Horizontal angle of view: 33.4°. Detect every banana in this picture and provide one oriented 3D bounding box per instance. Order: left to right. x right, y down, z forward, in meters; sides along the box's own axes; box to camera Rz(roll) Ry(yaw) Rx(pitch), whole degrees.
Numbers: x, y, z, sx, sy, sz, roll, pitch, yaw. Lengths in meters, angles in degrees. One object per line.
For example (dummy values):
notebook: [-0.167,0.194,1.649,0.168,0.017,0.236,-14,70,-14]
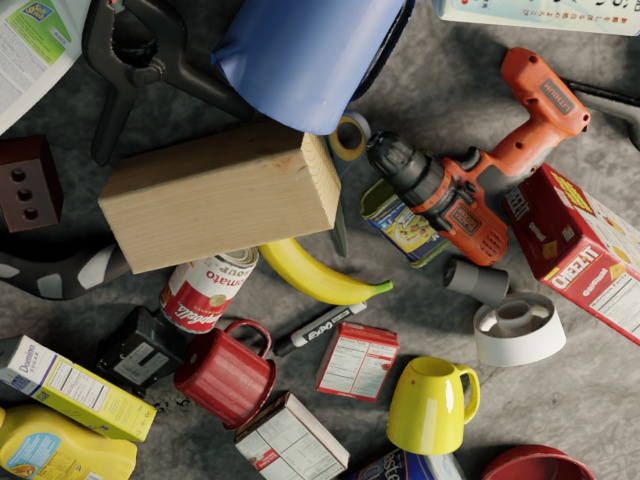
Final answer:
banana: [-0.016,0.018,1.135,0.197,0.037,0.070,35,100,-24]

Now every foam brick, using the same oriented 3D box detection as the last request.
foam brick: [-0.288,-0.056,1.051,0.053,0.051,0.078,-9,123,0]

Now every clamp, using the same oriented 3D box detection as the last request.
clamp: [-0.149,-0.159,0.976,0.164,0.036,0.210,-14,140,-6]
clamp: [0.340,-0.142,1.063,0.171,0.039,0.120,33,120,-27]

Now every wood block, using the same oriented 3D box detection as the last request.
wood block: [-0.094,-0.046,1.029,0.206,0.090,0.091,-13,119,15]

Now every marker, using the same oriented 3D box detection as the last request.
marker: [-0.003,0.097,1.197,0.121,0.020,0.020,-32,120,15]

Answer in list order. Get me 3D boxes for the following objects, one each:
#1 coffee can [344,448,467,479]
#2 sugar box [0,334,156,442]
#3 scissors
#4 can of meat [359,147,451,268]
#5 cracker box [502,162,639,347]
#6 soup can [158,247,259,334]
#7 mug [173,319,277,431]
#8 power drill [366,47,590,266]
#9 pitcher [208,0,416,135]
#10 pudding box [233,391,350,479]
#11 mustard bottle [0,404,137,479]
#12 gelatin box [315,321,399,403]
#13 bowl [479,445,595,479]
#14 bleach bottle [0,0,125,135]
coffee can: [0.098,0.310,1.295,0.140,0.103,0.102,-33,120,16]
sugar box: [-0.275,0.166,1.173,0.176,0.048,0.094,32,156,-25]
scissors: [0.027,-0.060,1.081,0.096,0.016,0.201,-4,128,32]
can of meat: [0.103,-0.035,1.100,0.102,0.057,0.084,-40,116,18]
cracker box: [0.294,0.027,1.093,0.213,0.164,0.072,31,113,-23]
soup can: [-0.116,0.039,1.116,0.068,0.068,0.102,25,121,-20]
mug: [-0.101,0.141,1.183,0.081,0.093,0.117,38,82,-20]
power drill: [0.156,-0.092,1.031,0.184,0.057,0.187,40,91,-26]
pitcher: [0.021,-0.222,0.938,0.145,0.149,0.243,31,113,-6]
pudding box: [-0.034,0.248,1.265,0.090,0.039,0.113,-39,103,17]
mustard bottle: [-0.317,0.240,1.237,0.191,0.058,0.096,30,120,-22]
gelatin box: [0.042,0.139,1.222,0.073,0.030,0.089,13,121,-12]
bowl: [0.261,0.309,1.337,0.162,0.055,0.162,-2,123,-4]
bleach bottle: [-0.262,-0.178,0.970,0.251,0.068,0.102,-34,123,13]
